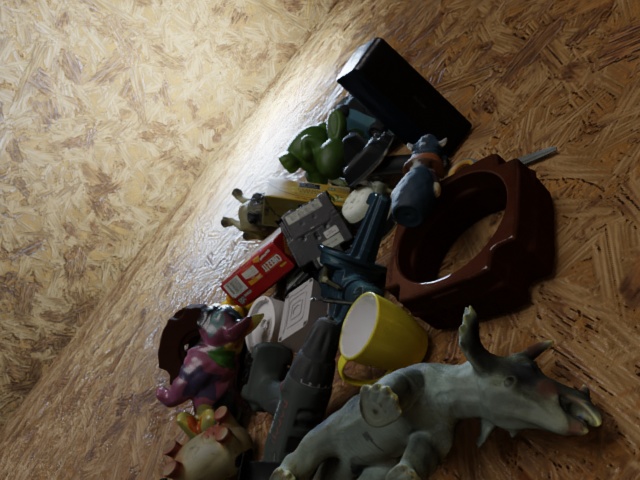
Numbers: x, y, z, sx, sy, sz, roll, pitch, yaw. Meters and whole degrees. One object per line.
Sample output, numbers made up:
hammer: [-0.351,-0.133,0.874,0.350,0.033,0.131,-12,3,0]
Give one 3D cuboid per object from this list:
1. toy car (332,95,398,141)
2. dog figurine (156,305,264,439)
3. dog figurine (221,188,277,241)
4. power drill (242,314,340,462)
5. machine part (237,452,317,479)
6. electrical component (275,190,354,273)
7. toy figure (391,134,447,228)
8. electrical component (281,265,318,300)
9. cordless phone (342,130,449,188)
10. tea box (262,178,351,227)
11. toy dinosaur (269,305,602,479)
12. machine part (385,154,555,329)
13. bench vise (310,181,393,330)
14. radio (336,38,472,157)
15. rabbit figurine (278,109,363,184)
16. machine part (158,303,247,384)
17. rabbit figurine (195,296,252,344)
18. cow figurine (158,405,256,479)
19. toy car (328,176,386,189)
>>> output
toy car: [0.105,-0.243,1.154,0.109,0.162,0.102,-54,-21,-39]
dog figurine: [-0.165,0.222,0.926,0.219,0.192,0.108,-47,-13,7]
dog figurine: [-0.118,-0.046,1.238,0.191,0.172,0.121,13,92,54]
power drill: [-0.043,0.208,0.786,0.207,0.086,0.232,8,83,63]
machine part: [-0.042,0.310,0.669,0.139,0.039,0.084,7,60,20]
electrical component: [-0.002,-0.003,0.965,0.115,0.134,0.058,-29,-16,4]
toy figure: [0.136,-0.084,0.732,0.057,0.064,0.154,96,-165,-51]
electrical component: [-0.020,0.068,1.026,0.119,0.047,0.075,-46,24,12]
cordless phone: [0.138,-0.150,0.967,0.184,0.088,0.146,0,20,14]
tea box: [-0.025,-0.067,1.061,0.098,0.170,0.068,-91,7,-61]
toy dinosaur: [0.075,0.201,0.568,0.192,0.131,0.405,-19,-19,-48]
machine part: [0.190,0.004,0.688,0.201,0.087,0.201,-29,34,43]
bench vise: [0.063,0.026,0.823,0.224,0.129,0.240,-149,78,-84]
radio: [0.143,-0.243,0.946,0.073,0.229,0.131,-52,19,-2]
rabbit figurine: [0.020,-0.174,1.094,0.159,0.121,0.170,-52,30,1]
machine part: [-0.223,0.209,1.030,0.179,0.179,0.056,-52,-2,1]
rabbit figurine: [-0.201,0.165,1.147,0.162,0.122,0.173,-59,4,-1]
cow figurine: [-0.188,0.368,0.847,0.195,0.127,0.086,-37,24,0]
toy car: [0.079,-0.140,1.129,0.073,0.056,0.202,-56,23,-9]
